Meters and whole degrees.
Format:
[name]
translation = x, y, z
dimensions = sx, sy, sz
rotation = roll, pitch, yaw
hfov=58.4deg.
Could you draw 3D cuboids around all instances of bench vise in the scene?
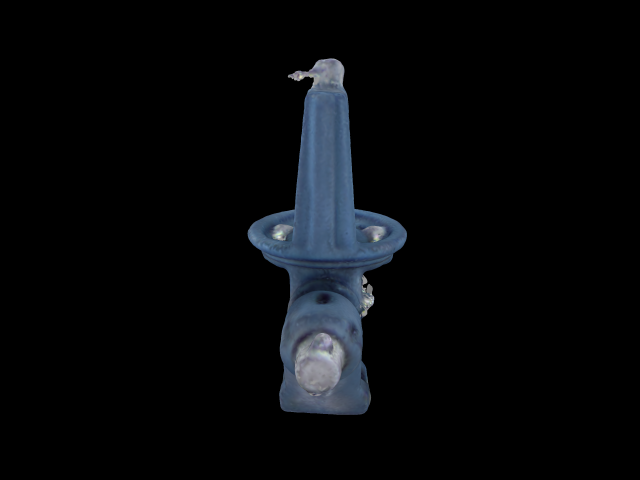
[bench vise]
translation = 0.015, 0.000, 0.403
dimensions = 0.121, 0.220, 0.207
rotation = -9, 35, -12
